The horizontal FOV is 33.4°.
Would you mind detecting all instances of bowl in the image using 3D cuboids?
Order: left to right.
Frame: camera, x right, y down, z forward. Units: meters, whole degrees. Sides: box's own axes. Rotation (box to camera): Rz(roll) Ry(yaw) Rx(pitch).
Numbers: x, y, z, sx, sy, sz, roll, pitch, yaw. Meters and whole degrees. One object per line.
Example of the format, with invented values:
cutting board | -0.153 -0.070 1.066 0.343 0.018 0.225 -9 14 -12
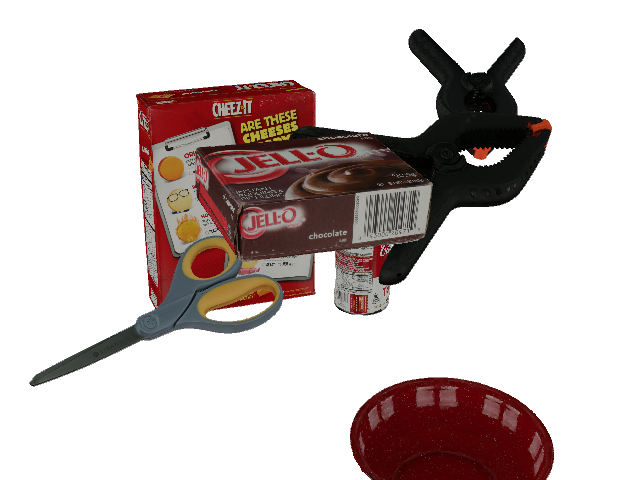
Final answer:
bowl | 0.104 0.180 0.862 0.162 0.055 0.162 1 31 -1

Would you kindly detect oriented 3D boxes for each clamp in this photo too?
clamp | 0.098 -0.048 0.849 0.209 0.165 0.036 -13 -36 -15
clamp | 0.141 -0.151 1.051 0.120 0.171 0.039 6 -44 5

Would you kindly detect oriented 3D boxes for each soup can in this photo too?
soup can | 0.049 0.029 1.252 0.068 0.102 0.068 0 27 0

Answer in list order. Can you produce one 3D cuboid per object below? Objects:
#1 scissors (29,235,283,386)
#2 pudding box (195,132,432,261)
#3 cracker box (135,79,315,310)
scissors | -0.129 0.048 0.815 0.201 0.096 0.016 -11 -34 -18
pudding box | -0.006 -0.028 0.603 0.113 0.039 0.090 -5 26 -20
cracker box | -0.091 -0.042 1.049 0.164 0.214 0.072 -8 22 -20
